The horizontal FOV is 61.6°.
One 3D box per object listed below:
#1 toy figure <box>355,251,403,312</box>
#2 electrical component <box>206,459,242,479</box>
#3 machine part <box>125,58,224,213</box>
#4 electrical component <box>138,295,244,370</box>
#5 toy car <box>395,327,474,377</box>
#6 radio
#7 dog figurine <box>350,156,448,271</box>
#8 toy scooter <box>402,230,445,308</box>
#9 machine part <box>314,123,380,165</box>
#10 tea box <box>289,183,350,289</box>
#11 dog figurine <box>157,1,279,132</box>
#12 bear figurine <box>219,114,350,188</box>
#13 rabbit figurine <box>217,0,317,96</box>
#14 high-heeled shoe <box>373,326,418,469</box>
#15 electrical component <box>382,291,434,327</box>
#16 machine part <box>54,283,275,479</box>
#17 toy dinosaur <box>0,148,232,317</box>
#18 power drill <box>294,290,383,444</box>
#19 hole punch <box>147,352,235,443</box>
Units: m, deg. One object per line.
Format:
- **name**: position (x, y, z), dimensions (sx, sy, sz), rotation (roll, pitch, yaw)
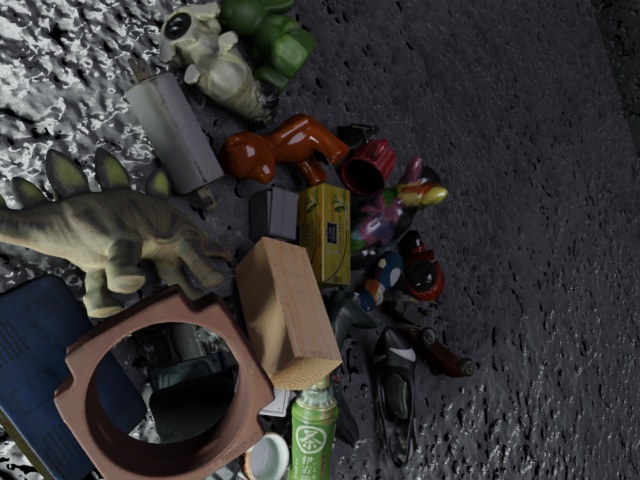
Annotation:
- **toy figure**: position (0.110, 0.085, 1.036), dimensions (0.064, 0.058, 0.154), rotation (51, 53, -19)
- **electrical component**: position (-0.150, 0.337, 0.762), dimensions (0.119, 0.048, 0.075), rotation (49, 54, -23)
- **machine part**: position (-0.212, -0.153, 0.792), dimensions (0.079, 0.079, 0.243), rotation (-36, 104, -40)
- **electrical component**: position (-0.169, 0.121, 0.734), dimensions (0.115, 0.134, 0.058), rotation (-14, 94, 1)
- **toy car**: position (0.230, 0.224, 1.093), dimensions (0.202, 0.089, 0.053), rotation (39, 60, -28)
- **radio**: position (-0.319, 0.160, 0.636), dimensions (0.131, 0.073, 0.229), rotation (-40, 109, -40)
- **dog figurine**: position (0.123, -0.051, 0.963), dimensions (0.191, 0.219, 0.108), rotation (-31, 80, -42)
- **toy scooter**: position (0.217, 0.075, 1.105), dimensions (0.184, 0.075, 0.135), rotation (-90, 156, -54)
- **machine part**: position (0.044, -0.190, 1.034), dimensions (0.139, 0.084, 0.039), rotation (-35, 130, -31)
- **tea box**: position (-0.002, -0.003, 0.931), dimensions (0.068, 0.098, 0.169), rotation (9, 74, -40)
- **dog figurine**: position (-0.159, -0.273, 0.873), dimensions (0.172, 0.121, 0.190), rotation (61, 9, 23)
- **bear figurine**: position (-0.068, -0.133, 0.875), dimensions (0.132, 0.120, 0.196), rotation (50, 47, 5)
- **rabbit figurine**: position (-0.090, -0.364, 0.923), dimensions (0.170, 0.121, 0.159), rotation (36, 54, -13)
- **high-heeled shoe**: position (0.133, 0.289, 0.978), dimensions (0.145, 0.086, 0.248), rotation (-63, 141, -52)
- **electrical component**: position (0.173, 0.139, 1.063), dimensions (0.102, 0.078, 0.045), rotation (33, 76, -29)
- **machine part**: position (-0.170, 0.167, 0.611), dimensions (0.201, 0.087, 0.200), rotation (-31, 102, -13)
- **toy dinosaur**: position (-0.265, -0.011, 0.659), dimensions (0.471, 0.105, 0.198), rotation (10, 50, -60)
- **power drill**: position (0.028, 0.207, 0.934), dimensions (0.232, 0.086, 0.207), rotation (47, 62, -21)
- **hole punch**: position (-0.173, 0.214, 0.734), dimensions (0.142, 0.092, 0.115), rotation (-14, 118, -18)
